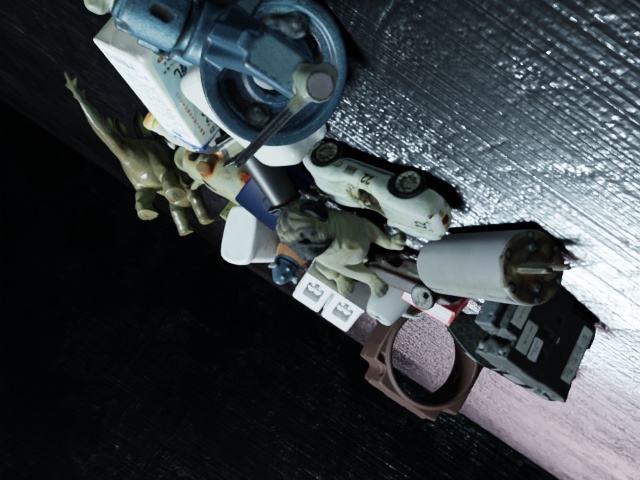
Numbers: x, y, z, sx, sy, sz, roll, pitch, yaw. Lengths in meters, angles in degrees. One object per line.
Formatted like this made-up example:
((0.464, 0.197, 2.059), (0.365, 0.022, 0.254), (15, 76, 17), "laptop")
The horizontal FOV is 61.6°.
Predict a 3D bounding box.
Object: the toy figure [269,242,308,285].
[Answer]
((-0.036, 0.010, 0.928), (0.064, 0.154, 0.057), (31, 166, 7), "toy figure")

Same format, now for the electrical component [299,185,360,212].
((0.019, -0.063, 0.749), (0.078, 0.045, 0.102), (39, 168, -17), "electrical component")

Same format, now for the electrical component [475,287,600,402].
((0.250, 0.107, 0.633), (0.134, 0.115, 0.058), (37, 164, -16), "electrical component")

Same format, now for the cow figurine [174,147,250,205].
((-0.177, -0.119, 0.980), (0.195, 0.085, 0.127), (29, 165, 9), "cow figurine")

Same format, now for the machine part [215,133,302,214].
((-0.083, -0.101, 0.758), (0.138, 0.084, 0.039), (53, -158, -14), "machine part")

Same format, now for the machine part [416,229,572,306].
((0.181, 0.028, 0.599), (0.079, 0.079, 0.243), (37, 168, -13), "machine part")

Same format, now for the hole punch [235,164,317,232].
((-0.061, -0.073, 0.834), (0.142, 0.092, 0.116), (40, 164, -9), "hole punch")

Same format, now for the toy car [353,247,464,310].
((0.128, 0.050, 0.818), (0.202, 0.089, 0.053), (20, 117, 48), "toy car")

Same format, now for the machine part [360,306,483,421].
((0.196, 0.213, 1.002), (0.201, 0.201, 0.087), (36, 165, -9), "machine part")

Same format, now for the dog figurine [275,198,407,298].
((0.001, -0.006, 0.759), (0.190, 0.121, 0.172), (27, 161, -32), "dog figurine")

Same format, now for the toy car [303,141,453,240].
((0.060, -0.059, 0.625), (0.202, 0.056, 0.073), (26, 166, 34), "toy car")

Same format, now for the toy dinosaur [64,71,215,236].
((-0.323, -0.139, 1.039), (0.470, 0.105, 0.198), (58, -172, -68), "toy dinosaur")

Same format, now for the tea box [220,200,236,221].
((-0.104, -0.034, 1.079), (0.068, 0.098, 0.169), (22, 165, 49), "tea box")

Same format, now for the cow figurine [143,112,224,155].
((-0.220, -0.182, 0.877), (0.098, 0.068, 0.168), (36, 170, -40), "cow figurine")

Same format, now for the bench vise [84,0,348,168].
((-0.060, -0.144, 0.400), (0.223, 0.129, 0.241), (32, -171, -31), "bench vise")

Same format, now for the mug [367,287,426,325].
((0.138, 0.100, 0.937), (0.109, 0.107, 0.081), (35, 170, 5), "mug")

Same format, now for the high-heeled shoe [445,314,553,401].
((0.311, 0.191, 0.907), (0.249, 0.086, 0.145), (32, 174, 8), "high-heeled shoe")
